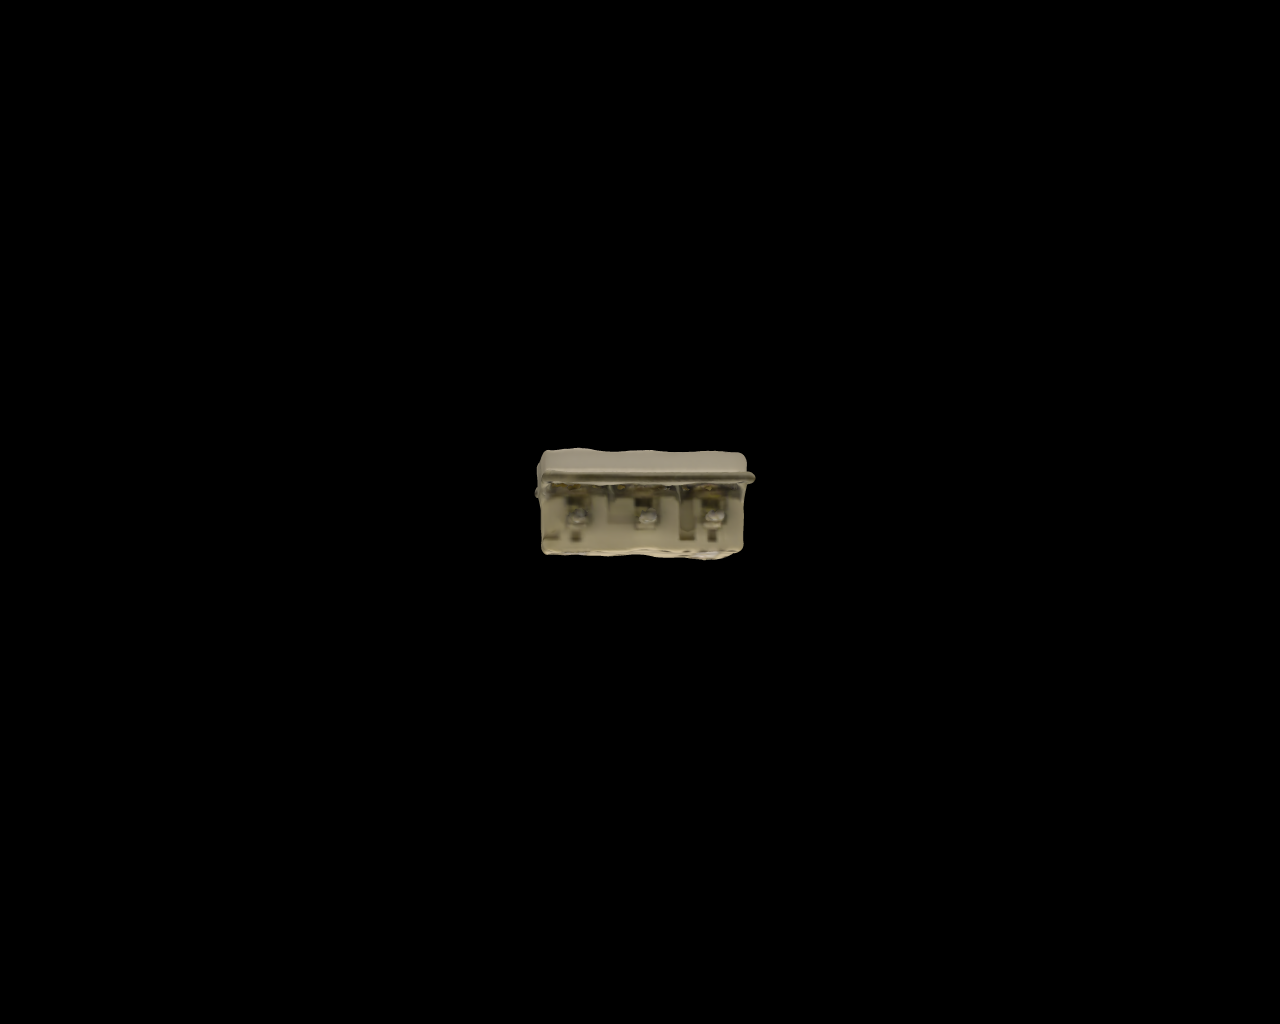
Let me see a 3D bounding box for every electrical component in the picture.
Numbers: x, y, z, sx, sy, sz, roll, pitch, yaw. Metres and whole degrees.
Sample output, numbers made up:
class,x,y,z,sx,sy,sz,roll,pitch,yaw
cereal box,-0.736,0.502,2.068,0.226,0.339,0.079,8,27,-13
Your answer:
class,x,y,z,sx,sy,sz,roll,pitch,yaw
electrical component,0.001,-0.003,0.650,0.121,0.063,0.078,1,-7,-9
